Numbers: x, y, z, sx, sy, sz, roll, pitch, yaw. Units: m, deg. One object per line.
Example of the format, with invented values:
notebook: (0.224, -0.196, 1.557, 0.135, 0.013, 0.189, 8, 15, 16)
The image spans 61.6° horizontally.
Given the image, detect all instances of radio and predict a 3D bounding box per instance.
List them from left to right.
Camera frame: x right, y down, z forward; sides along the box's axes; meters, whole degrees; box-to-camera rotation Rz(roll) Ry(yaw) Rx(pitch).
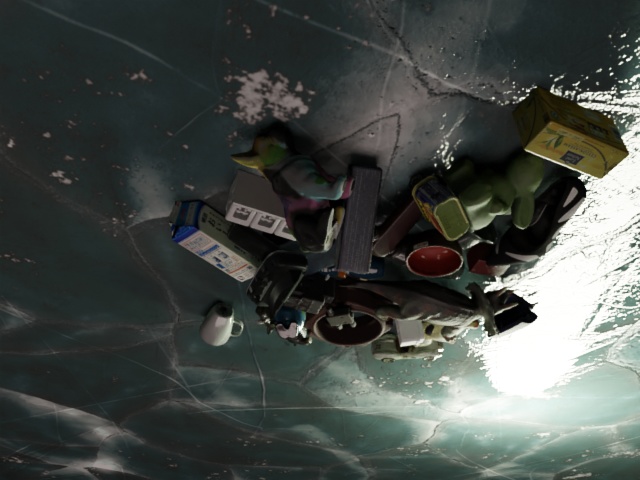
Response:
radio: (-0.002, -0.003, 1.154, 0.230, 0.073, 0.131, -23, 136, 29)

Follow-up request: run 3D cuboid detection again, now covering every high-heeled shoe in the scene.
high-heeled shoe: (0.425, -0.030, 1.082, 0.249, 0.086, 0.145, -41, 145, 19)

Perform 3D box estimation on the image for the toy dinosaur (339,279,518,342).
toy dinosaur: (0.261, 0.143, 1.238, 0.405, 0.131, 0.192, 12, 154, -15)

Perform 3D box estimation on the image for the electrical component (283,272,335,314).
electrical component: (-0.032, 0.105, 1.252, 0.134, 0.115, 0.058, 13, 141, -12)

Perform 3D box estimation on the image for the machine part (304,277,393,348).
machine part: (0.071, 0.193, 1.381, 0.201, 0.087, 0.201, 21, 136, -25)

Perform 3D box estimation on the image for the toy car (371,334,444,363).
toy car: (0.246, 0.302, 1.517, 0.202, 0.073, 0.056, -4, 141, 7)

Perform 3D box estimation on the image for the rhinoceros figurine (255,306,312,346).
rhinoceros figurine: (-0.094, 0.219, 1.437, 0.112, 0.073, 0.190, -11, 142, 32)

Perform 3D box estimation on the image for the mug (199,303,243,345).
mug: (-0.258, 0.223, 1.434, 0.109, 0.081, 0.107, 18, 130, -10)

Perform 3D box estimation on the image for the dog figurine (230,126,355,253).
dog figurine: (-0.057, -0.093, 0.960, 0.219, 0.108, 0.191, 23, 106, 16)

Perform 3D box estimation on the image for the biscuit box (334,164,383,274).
biscuit box: (0.072, -0.041, 1.019, 0.063, 0.059, 0.202, 8, 96, -7)

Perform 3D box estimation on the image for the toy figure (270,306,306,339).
toy figure: (-0.072, 0.175, 1.298, 0.082, 0.180, 0.089, 21, 116, -6)

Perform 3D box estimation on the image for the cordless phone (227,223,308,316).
cordless phone: (-0.130, 0.056, 1.125, 0.184, 0.089, 0.146, 34, 125, 1)

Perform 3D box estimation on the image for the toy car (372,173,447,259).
toy car: (0.170, -0.049, 1.075, 0.089, 0.053, 0.202, 32, 104, -31)

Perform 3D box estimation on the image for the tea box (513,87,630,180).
tea box: (0.420, -0.178, 0.905, 0.169, 0.098, 0.068, 17, 138, -16)

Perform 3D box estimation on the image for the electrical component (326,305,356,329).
electrical component: (0.049, 0.183, 1.285, 0.063, 0.021, 0.093, -12, 137, 16)

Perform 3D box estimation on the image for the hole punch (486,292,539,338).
hole punch: (0.491, 0.206, 1.384, 0.115, 0.092, 0.142, 26, 132, -32)

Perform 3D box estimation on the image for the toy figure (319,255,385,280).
toy figure: (0.072, 0.063, 1.242, 0.155, 0.064, 0.058, 1, 174, 5)

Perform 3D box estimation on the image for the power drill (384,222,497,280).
power drill: (0.254, 0.006, 1.151, 0.232, 0.086, 0.207, 25, 132, -28)

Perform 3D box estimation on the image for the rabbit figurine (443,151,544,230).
rabbit figurine: (0.344, -0.090, 0.999, 0.170, 0.121, 0.159, -30, 120, 9)

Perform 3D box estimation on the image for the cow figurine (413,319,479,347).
cow figurine: (0.307, 0.230, 1.421, 0.127, 0.085, 0.195, 15, 141, -25)
